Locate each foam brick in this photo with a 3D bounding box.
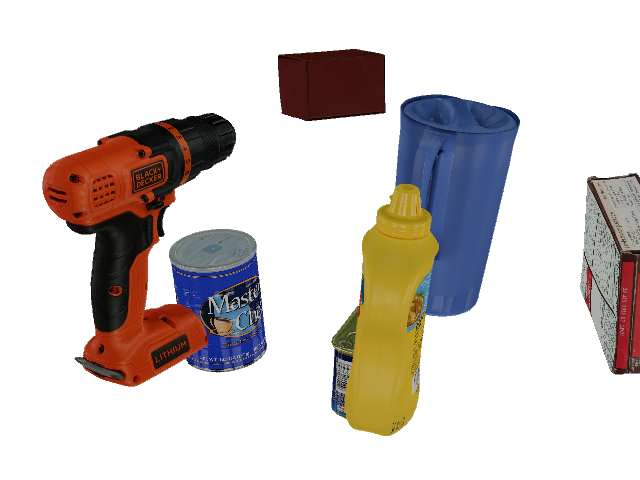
[{"bbox_3d":[0.010,-0.132,0.904,0.078,0.051,0.053,-9,18,-26],"label":"foam brick"}]

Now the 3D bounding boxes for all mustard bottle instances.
[{"bbox_3d":[0.057,0.048,0.825,0.058,0.192,0.096,11,25,13],"label":"mustard bottle"}]

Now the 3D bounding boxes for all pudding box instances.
[{"bbox_3d":[0.198,0.019,0.692,0.039,0.090,0.113,-2,28,2],"label":"pudding box"}]

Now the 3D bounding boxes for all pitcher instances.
[{"bbox_3d":[0.140,-0.035,1.226,0.149,0.243,0.145,-4,26,-20],"label":"pitcher"}]

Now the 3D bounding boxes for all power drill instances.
[{"bbox_3d":[-0.128,0.003,0.820,0.057,0.188,0.184,14,26,34],"label":"power drill"}]

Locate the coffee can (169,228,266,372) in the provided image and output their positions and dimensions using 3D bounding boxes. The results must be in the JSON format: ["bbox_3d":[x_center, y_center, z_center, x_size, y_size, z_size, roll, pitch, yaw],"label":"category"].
[{"bbox_3d":[-0.121,0.070,1.273,0.103,0.140,0.103,-4,26,2],"label":"coffee can"}]

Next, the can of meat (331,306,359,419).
[{"bbox_3d":[0.049,0.126,1.099,0.057,0.084,0.102,13,28,18],"label":"can of meat"}]
